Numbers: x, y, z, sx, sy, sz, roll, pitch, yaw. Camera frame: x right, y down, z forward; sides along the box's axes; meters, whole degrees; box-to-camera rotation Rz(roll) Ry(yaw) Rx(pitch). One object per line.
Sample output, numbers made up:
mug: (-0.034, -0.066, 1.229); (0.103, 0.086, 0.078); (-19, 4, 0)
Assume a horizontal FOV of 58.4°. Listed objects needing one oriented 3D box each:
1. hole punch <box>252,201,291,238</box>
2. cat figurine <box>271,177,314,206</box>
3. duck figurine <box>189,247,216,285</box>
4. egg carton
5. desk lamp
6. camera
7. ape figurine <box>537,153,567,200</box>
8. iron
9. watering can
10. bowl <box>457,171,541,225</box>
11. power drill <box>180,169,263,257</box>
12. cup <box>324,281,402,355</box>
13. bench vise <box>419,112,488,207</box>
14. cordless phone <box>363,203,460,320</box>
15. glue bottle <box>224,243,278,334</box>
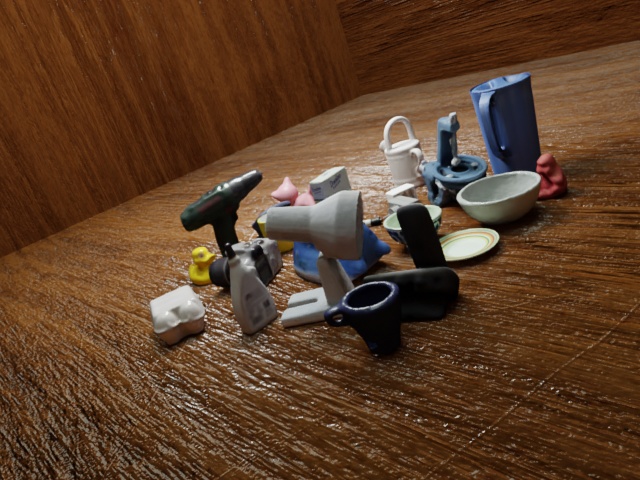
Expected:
hole punch: (-0.130, -0.054, 1.560); (0.109, 0.091, 0.100); (-29, 21, -27)
cat figurine: (-0.071, -0.128, 1.665); (0.127, 0.118, 0.067); (-11, 20, 23)
duck figurine: (-0.286, 0.059, 1.405); (0.104, 0.086, 0.078); (-5, 24, 37)
egg carton: (-0.291, 0.151, 1.174); (0.107, 0.069, 0.150); (-25, 19, -15)
desk lamp: (0.001, 0.028, 1.007); (0.203, 0.214, 0.118); (-14, 19, 15)
camera: (-0.175, 0.052, 1.291); (0.136, 0.101, 0.143); (-10, 21, 27)
ape figurine: (0.473, -0.134, 1.188); (0.076, 0.092, 0.077); (-23, 19, -9)
iron: (0.011, 0.004, 1.177); (0.257, 0.142, 0.119); (1, 27, 45)
watering can: (0.224, -0.243, 1.578); (0.172, 0.194, 0.101); (0, 27, 45)
bowl: (0.366, -0.076, 1.156); (0.167, 0.075, 0.167); (-17, 19, 6)
power drill: (-0.222, -0.046, 1.443); (0.230, 0.209, 0.075); (-22, 19, -9)
cup: (0.072, 0.125, 0.849); (0.117, 0.095, 0.091); (-19, 19, 1)
bench vise: (0.280, -0.175, 1.292); (0.122, 0.220, 0.206); (-34, 23, -36)
cordless phone: (0.134, 0.030, 0.914); (0.147, 0.185, 0.094); (-10, 21, 25)
glue bottle: (-0.138, 0.083, 1.053); (0.078, 0.173, 0.037); (-33, 23, -36)
